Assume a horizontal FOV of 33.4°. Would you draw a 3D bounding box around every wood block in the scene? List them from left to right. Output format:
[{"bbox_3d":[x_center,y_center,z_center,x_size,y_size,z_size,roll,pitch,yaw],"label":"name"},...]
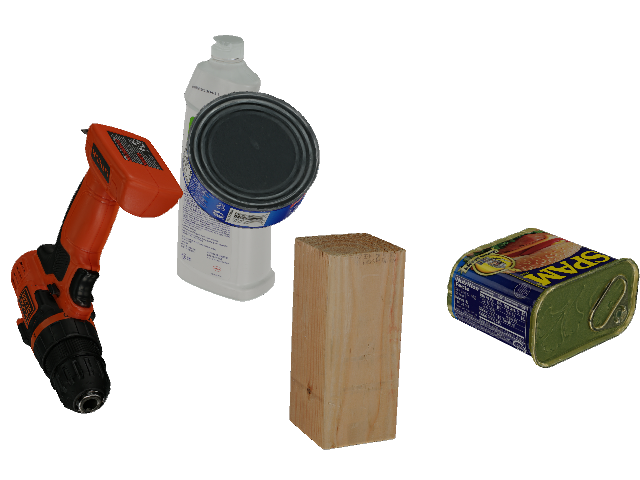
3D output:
[{"bbox_3d":[0.026,0.103,1.129,0.090,0.206,0.091,-4,14,-26],"label":"wood block"}]

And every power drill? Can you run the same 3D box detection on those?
[{"bbox_3d":[-0.179,0.017,0.838,0.057,0.188,0.185,15,25,-40],"label":"power drill"}]

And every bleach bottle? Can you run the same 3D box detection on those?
[{"bbox_3d":[-0.089,-0.072,1.044,0.103,0.251,0.068,18,27,27],"label":"bleach bottle"}]

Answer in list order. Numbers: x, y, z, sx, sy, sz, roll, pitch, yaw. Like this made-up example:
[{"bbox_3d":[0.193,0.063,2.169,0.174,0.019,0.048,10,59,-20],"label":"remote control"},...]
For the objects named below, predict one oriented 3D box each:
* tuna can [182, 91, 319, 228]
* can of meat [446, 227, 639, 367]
[{"bbox_3d":[-0.046,-0.051,0.690,0.086,0.086,0.034,0,-23,-15],"label":"tuna can"},{"bbox_3d":[0.149,0.034,0.721,0.101,0.057,0.084,-18,27,-33],"label":"can of meat"}]
